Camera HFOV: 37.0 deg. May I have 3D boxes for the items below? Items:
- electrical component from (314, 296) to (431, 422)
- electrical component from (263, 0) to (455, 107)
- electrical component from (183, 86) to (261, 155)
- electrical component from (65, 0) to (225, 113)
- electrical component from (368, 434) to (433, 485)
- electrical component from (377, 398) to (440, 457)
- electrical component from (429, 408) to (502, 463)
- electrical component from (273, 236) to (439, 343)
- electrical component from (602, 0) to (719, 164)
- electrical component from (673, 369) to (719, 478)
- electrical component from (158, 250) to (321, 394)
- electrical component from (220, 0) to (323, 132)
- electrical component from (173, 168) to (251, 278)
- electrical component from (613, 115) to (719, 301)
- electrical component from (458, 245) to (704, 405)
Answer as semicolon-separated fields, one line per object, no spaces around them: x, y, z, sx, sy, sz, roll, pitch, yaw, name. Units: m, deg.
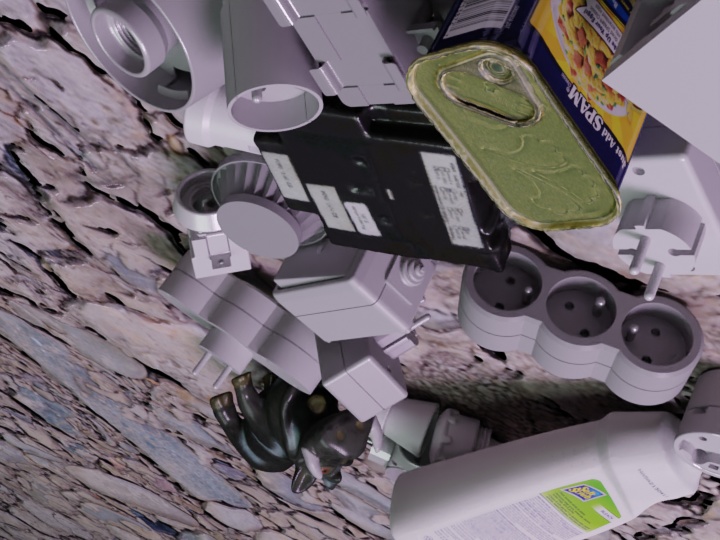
0.014;0.043;0.716;0.076;0.083;0.047;-32;125;14;electrical component
-0.006;-0.129;0.444;0.079;0.063;0.121;3;144;36;electrical component
-0.069;-0.085;0.598;0.046;0.040;0.040;15;150;9;electrical component
-0.099;-0.130;0.544;0.099;0.064;0.099;32;150;21;electrical component
0.032;0.150;0.901;0.079;0.044;0.077;23;152;7;electrical component
0.030;0.116;0.846;0.055;0.045;0.045;20;151;13;electrical component
0.087;0.137;0.834;0.062;0.048;0.048;15;150;8;electrical component
0.000;0.000;0.658;0.061;0.061;0.096;42;148;-28;electrical component
0.167;-0.095;0.357;0.089;0.061;0.150;32;151;-10;electrical component
0.221;0.092;0.641;0.055;0.047;0.055;20;151;12;electrical component
-0.091;0.050;0.776;0.138;0.073;0.052;32;166;16;electrical component
-0.042;-0.110;0.496;0.043;0.081;0.043;-6;160;-2;electrical component
-0.094;-0.032;0.693;0.048;0.066;0.055;-10;140;-6;electrical component
0.139;-0.022;0.489;0.047;0.075;0.083;1;143;41;electrical component
0.124;0.040;0.630;0.138;0.052;0.073;20;151;12;electrical component
